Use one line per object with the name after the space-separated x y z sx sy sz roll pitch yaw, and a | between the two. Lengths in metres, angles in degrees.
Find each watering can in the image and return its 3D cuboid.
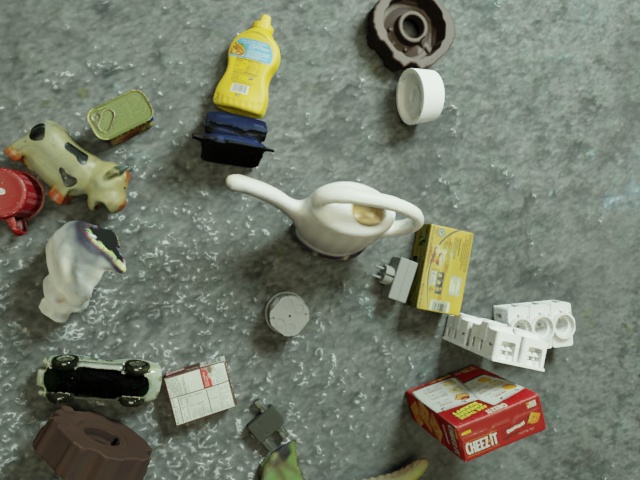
0.003 -0.045 0.900 0.347 0.221 0.106 9 70 -12 | watering can

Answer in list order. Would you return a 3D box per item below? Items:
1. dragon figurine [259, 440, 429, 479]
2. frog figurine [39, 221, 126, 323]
-0.007 0.483 0.947 0.415 0.121 0.243 -42 91 -20 | dragon figurine
-0.414 0.051 0.849 0.160 0.121 0.139 -40 65 -2 | frog figurine
